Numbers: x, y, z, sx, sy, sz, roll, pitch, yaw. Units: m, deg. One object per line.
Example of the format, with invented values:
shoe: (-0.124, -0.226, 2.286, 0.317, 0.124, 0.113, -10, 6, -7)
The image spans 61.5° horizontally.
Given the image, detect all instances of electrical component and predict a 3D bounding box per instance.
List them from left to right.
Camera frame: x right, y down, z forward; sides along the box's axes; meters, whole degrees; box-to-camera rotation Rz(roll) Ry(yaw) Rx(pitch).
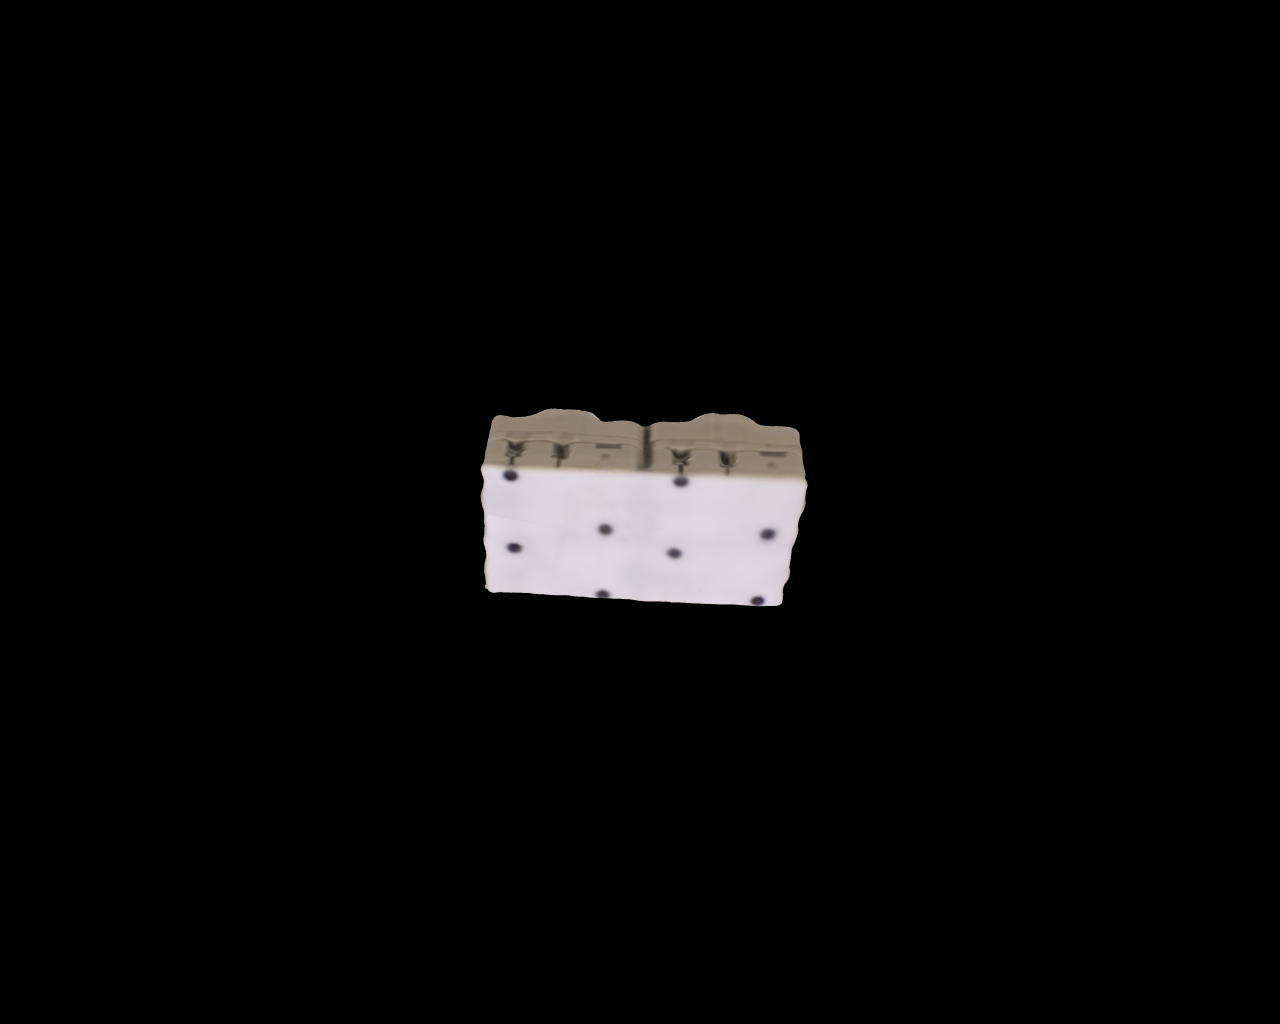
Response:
electrical component: (0.001, -0.003, 0.650, 0.186, 0.105, 0.060, 2, 40, -2)
